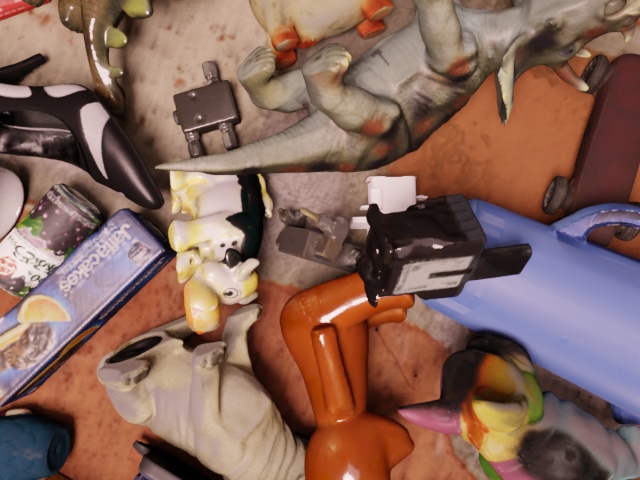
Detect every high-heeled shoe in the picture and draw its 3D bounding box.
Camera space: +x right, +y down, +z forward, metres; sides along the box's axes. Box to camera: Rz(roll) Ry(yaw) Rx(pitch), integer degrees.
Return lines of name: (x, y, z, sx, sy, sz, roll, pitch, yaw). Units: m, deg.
high-heeled shoe: (-0.267, -0.083, 0.492, 0.145, 0.086, 0.249, -40, 71, -19)

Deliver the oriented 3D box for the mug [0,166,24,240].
mug: (-0.353, -0.044, 0.488, 0.107, 0.109, 0.080, 20, 103, 11)

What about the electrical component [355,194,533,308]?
electrical component: (0.091, 0.006, 0.397, 0.119, 0.074, 0.048, -10, 53, -10)

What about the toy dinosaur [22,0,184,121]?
toy dinosaur: (-0.165, -0.345, 0.480, 0.199, 0.105, 0.470, 5, 97, 16)

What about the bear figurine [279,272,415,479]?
bear figurine: (0.037, 0.131, 0.454, 0.132, 0.120, 0.196, -17, 70, -1)

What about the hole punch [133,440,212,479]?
hole punch: (-0.123, 0.242, 0.455, 0.142, 0.115, 0.092, 29, 74, 0)

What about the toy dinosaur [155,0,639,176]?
toy dinosaur: (0.066, -0.133, 0.490, 0.405, 0.192, 0.131, -31, 42, 13)

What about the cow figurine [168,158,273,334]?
cow figurine: (-0.084, 0.002, 0.481, 0.098, 0.068, 0.167, -5, 58, -16)

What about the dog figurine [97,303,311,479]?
dog figurine: (-0.099, 0.171, 0.482, 0.172, 0.121, 0.190, -9, 105, 31)

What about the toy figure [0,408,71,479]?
toy figure: (-0.312, 0.188, 0.488, 0.155, 0.064, 0.057, 2, 123, 4)

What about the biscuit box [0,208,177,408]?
biscuit box: (-0.228, 0.059, 0.499, 0.202, 0.063, 0.059, -45, 88, -4)

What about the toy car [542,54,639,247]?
toy car: (0.284, -0.089, 0.526, 0.089, 0.053, 0.202, 20, 81, 5)

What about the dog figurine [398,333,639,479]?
dog figurine: (0.162, 0.182, 0.422, 0.219, 0.108, 0.191, 28, 58, -28)

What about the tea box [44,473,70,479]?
tea box: (-0.196, 0.284, 0.462, 0.170, 0.098, 0.068, 28, 85, 3)

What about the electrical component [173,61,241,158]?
electrical component: (-0.115, -0.130, 0.537, 0.063, 0.021, 0.094, -15, 86, -2)

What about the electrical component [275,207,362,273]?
electrical component: (-0.001, -0.001, 0.495, 0.078, 0.102, 0.045, 16, 87, -25)

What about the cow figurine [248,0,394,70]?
cow figurine: (0.022, -0.263, 0.525, 0.195, 0.085, 0.127, -23, 92, -2)
